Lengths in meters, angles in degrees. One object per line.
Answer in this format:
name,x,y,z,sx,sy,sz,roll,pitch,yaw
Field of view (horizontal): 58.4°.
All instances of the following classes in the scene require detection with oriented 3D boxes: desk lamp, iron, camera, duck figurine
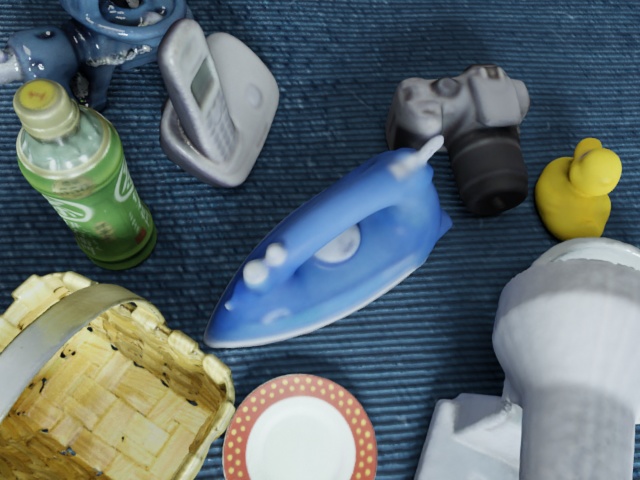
desk lamp,0.157,0.139,0.415,0.118,0.213,0.203,21,66,4
iron,0.005,0.002,0.499,0.259,0.141,0.118,-34,74,-18
camera,0.152,-0.100,0.580,0.143,0.101,0.137,-5,67,-8
duck figurine,0.270,-0.053,0.580,0.077,0.086,0.104,6,66,-3

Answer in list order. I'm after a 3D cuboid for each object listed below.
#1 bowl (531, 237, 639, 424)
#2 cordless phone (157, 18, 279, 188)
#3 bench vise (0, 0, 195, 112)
bowl,0.250,0.086,0.524,0.167,0.075,0.167,2,66,-5
cordless phone,-0.095,-0.149,0.530,0.094,0.185,0.147,16,66,2
bench vise,-0.209,-0.216,0.529,0.121,0.220,0.208,29,67,8
